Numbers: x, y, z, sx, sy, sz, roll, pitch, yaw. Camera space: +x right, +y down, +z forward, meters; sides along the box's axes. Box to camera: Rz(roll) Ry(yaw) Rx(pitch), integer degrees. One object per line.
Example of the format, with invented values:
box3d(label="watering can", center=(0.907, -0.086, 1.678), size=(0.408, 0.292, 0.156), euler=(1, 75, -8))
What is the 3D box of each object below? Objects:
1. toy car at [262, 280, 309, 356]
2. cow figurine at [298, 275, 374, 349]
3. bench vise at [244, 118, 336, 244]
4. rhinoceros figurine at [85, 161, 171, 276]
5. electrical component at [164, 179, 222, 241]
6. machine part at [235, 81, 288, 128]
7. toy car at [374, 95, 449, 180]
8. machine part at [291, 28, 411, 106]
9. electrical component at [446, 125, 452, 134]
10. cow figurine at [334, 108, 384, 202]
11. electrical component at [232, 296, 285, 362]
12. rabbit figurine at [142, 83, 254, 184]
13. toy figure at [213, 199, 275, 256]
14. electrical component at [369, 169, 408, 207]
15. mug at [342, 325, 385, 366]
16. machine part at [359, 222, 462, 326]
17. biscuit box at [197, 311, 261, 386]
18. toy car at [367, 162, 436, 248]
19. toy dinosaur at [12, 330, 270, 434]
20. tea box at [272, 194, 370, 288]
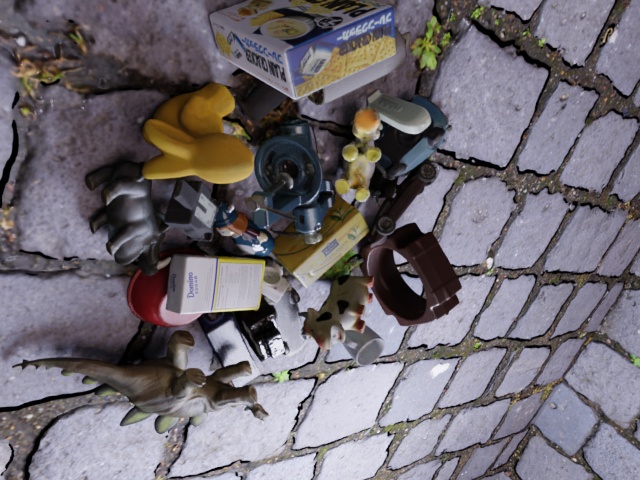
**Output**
box3d(label="toy car", center=(-0.073, 0.166, 1.119), size=(0.073, 0.056, 0.201), euler=(-34, 134, -24))
box3d(label="cow figurine", center=(0.035, 0.147, 1.122), size=(0.195, 0.127, 0.085), euler=(-62, 152, -50))
box3d(label="bench vise", center=(-0.053, -0.075, 0.878), size=(0.240, 0.129, 0.223), euler=(-47, 145, -58))
box3d(label="rhinoceros figurine", center=(-0.278, -0.029, 0.801), size=(0.112, 0.073, 0.190), euler=(-28, 134, -36))
box3d(label="electrical component", center=(-0.197, -0.050, 0.801), size=(0.119, 0.048, 0.075), euler=(46, 51, -64))
box3d(label="machine part", center=(-0.069, -0.239, 0.817), size=(0.139, 0.084, 0.039), euler=(-46, 161, 10))
box3d(label="toy car", center=(0.175, -0.186, 1.033), size=(0.161, 0.109, 0.103), euler=(-49, 156, 14))
box3d(label="machine part", center=(0.054, -0.286, 0.873), size=(0.243, 0.079, 0.079), euler=(-30, 135, -18))
box3d(label="electrical component", center=(0.235, -0.229, 1.107), size=(0.094, 0.021, 0.063), euler=(-26, 132, -21))
box3d(label="cow figurine", center=(0.078, -0.163, 0.983), size=(0.068, 0.098, 0.167), euler=(15, 116, 3))
box3d(label="electrical component", center=(-0.117, 0.163, 1.023), size=(0.058, 0.134, 0.114), euler=(-30, 137, -19))
box3d(label="rabbit figurine", center=(-0.163, -0.136, 0.736), size=(0.162, 0.173, 0.121), euler=(-12, 131, -39))
box3d(label="toy figure", center=(-0.137, -0.019, 0.920), size=(0.064, 0.058, 0.154), euler=(-23, 145, 23))
box3d(label="electrical component", center=(0.138, -0.108, 1.098), size=(0.102, 0.045, 0.078), euler=(1, 120, -40))
box3d(label="mug", center=(0.080, 0.229, 1.256), size=(0.109, 0.107, 0.080), euler=(16, 108, -41))
box3d(label="machine part", center=(0.188, 0.074, 1.137), size=(0.087, 0.201, 0.201), euler=(-28, 179, -27))
box3d(label="biscuit box", center=(-0.180, 0.208, 1.060), size=(0.063, 0.059, 0.202), euler=(-30, 135, -18))
box3d(label="toy car", center=(0.153, -0.070, 1.042), size=(0.202, 0.053, 0.089), euler=(-50, 178, -14))
box3d(label="toy dinosaur", center=(-0.278, 0.261, 0.956), size=(0.198, 0.105, 0.471), euler=(-40, 128, 20))
box3d(label="tea box", center=(-0.002, -0.003, 1.022), size=(0.169, 0.098, 0.068), euler=(-44, 139, -7))
